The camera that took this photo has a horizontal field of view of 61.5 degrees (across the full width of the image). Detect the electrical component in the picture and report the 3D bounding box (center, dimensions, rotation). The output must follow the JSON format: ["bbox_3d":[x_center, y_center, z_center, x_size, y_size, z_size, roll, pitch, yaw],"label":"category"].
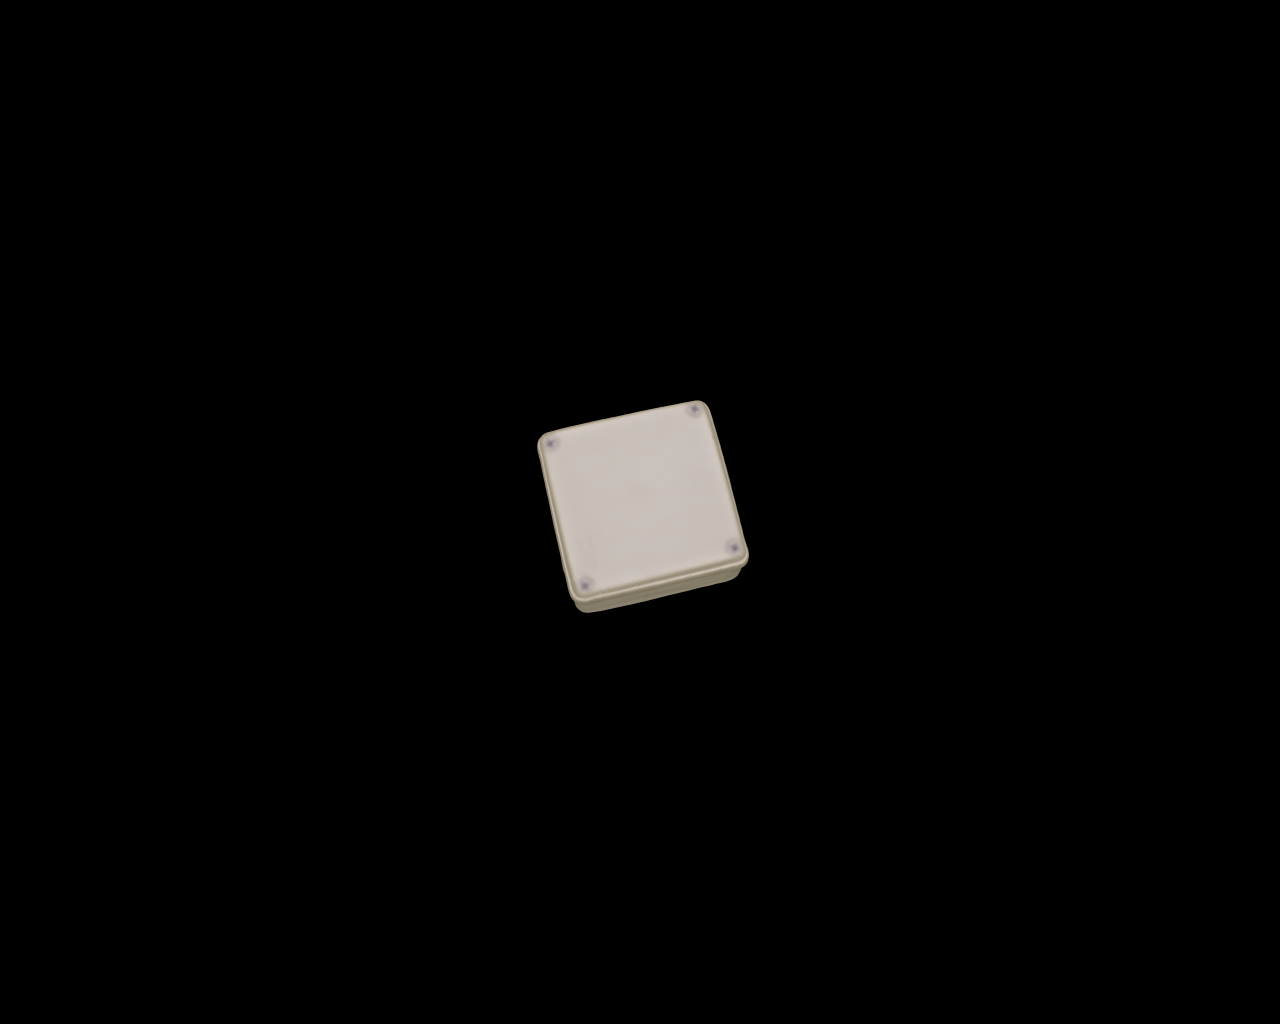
[{"bbox_3d":[0.001,-0.003,0.650,0.109,0.109,0.056,-13,-15,-4],"label":"electrical component"}]
